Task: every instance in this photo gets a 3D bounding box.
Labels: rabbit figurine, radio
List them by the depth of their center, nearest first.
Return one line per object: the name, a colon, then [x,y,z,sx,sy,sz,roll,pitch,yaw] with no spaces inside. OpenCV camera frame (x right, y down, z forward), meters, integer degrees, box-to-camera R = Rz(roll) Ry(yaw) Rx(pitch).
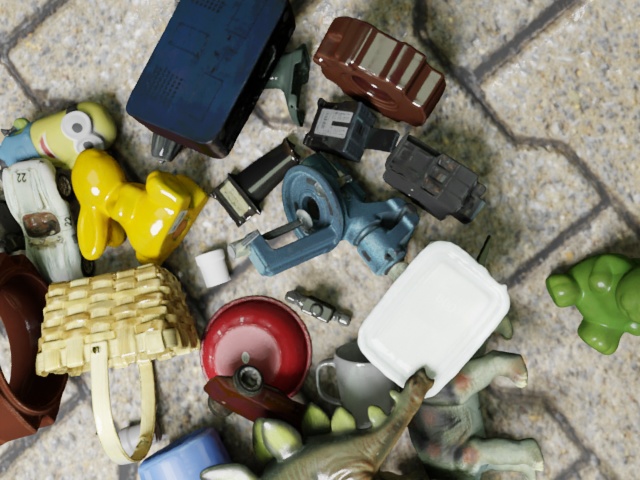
rabbit figurine: [0.383,0.067,0.642,0.159,0.170,0.121,-27,85,3]
radio: [-0.133,-0.228,0.686,0.131,0.073,0.229,26,88,9]
rabbit figurine: [-0.264,-0.050,0.737,0.173,0.122,0.162,35,107,-2]

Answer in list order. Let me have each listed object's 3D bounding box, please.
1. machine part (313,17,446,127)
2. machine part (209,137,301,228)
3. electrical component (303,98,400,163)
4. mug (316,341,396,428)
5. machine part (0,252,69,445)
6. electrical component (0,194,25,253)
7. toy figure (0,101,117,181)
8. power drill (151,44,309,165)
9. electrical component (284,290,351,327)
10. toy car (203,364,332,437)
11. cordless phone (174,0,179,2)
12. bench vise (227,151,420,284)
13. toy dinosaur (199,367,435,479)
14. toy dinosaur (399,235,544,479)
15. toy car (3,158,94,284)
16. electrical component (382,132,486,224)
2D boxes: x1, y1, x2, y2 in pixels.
machine part: [0.076,-0.209,0.691,0.179,0.179,0.056,30,92,6]
machine part: [-0.085,-0.086,0.760,0.139,0.039,0.084,-43,76,2]
electrical component: [0.043,-0.145,0.725,0.119,0.047,0.074,22,89,36]
mug: [0.050,0.197,0.707,0.110,0.081,0.107,-4,98,3]
machine part: [-0.396,0.131,0.671,0.087,0.201,0.201,-12,130,-3]
electrical component: [-0.460,-0.019,0.784,0.102,0.045,0.078,49,119,9]
toy figure: [-0.380,-0.142,0.766,0.180,0.082,0.089,-18,53,10]
power drill: [-0.122,-0.207,0.757,0.207,0.086,0.232,7,84,13]
electrical component: [-0.002,0.093,0.726,0.094,0.063,0.021,26,88,5]
toy car: [-0.050,0.217,0.680,0.202,0.089,0.053,32,44,-13]
cordless phone: [-0.134,-0.386,0.774,0.184,0.088,0.146,-32,85,13]
bench vise: [0.002,-0.008,0.682,0.240,0.129,0.223,-23,75,-33]
toy dinosaur: [-0.045,0.313,0.584,0.199,0.105,0.471,39,88,14]
toy dinosaur: [0.166,0.208,0.683,0.192,0.131,0.404,-9,77,8]
toy car: [-0.377,-0.012,0.748,0.074,0.056,0.201,-8,106,4]
electrical component: [0.149,-0.073,0.700,0.134,0.115,0.058,35,92,8]
